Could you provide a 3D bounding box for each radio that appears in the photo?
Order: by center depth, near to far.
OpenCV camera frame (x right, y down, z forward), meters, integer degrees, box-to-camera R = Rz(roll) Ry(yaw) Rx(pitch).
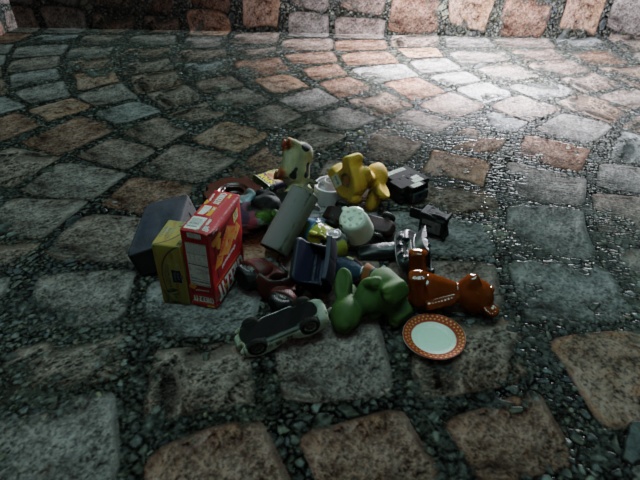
[{"bbox_3d":[-0.393,-0.019,1.367,0.131,0.073,0.230,-15,37,8],"label":"radio"}]

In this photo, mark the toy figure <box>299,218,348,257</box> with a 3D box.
[{"bbox_3d":[0.000,-0.005,1.362,0.082,0.089,0.180,-26,35,-34],"label":"toy figure"}]

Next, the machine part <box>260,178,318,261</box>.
[{"bbox_3d":[-0.076,-0.046,1.329,0.079,0.079,0.243,22,81,28],"label":"machine part"}]

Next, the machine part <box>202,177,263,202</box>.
[{"bbox_3d":[-0.249,-0.123,1.547,0.179,0.056,0.179,0,35,0],"label":"machine part"}]

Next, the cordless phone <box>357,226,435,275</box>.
[{"bbox_3d":[0.181,0.040,1.314,0.184,0.088,0.147,-7,36,10],"label":"cordless phone"}]

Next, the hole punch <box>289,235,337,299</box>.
[{"bbox_3d":[0.004,0.056,1.200,0.092,0.115,0.142,-8,64,30],"label":"hole punch"}]

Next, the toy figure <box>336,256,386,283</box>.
[{"bbox_3d":[0.092,0.077,1.262,0.155,0.064,0.058,13,15,17],"label":"toy figure"}]

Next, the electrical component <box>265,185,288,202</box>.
[{"bbox_3d":[-0.118,-0.102,1.484,0.078,0.102,0.045,-2,-1,13],"label":"electrical component"}]

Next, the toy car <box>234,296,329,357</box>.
[{"bbox_3d":[-0.081,0.180,1.112,0.202,0.056,0.074,-21,45,-6],"label":"toy car"}]

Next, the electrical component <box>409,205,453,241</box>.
[{"bbox_3d":[0.287,-0.052,1.426,0.119,0.074,0.048,23,41,23],"label":"electrical component"}]

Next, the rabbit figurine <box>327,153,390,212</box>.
[{"bbox_3d":[0.135,-0.170,1.513,0.173,0.122,0.162,-19,73,-42],"label":"rabbit figurine"}]

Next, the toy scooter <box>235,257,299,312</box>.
[{"bbox_3d":[-0.099,0.088,1.239,0.135,0.075,0.184,-31,48,-35],"label":"toy scooter"}]

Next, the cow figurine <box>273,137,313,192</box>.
[{"bbox_3d":[-0.064,-0.186,1.544,0.127,0.194,0.085,12,-6,-15],"label":"cow figurine"}]

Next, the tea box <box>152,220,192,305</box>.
[{"bbox_3d":[-0.318,0.052,1.212,0.068,0.169,0.098,7,35,8],"label":"tea box"}]

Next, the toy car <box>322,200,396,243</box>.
[{"bbox_3d":[0.105,-0.047,1.440,0.202,0.053,0.089,14,59,22],"label":"toy car"}]

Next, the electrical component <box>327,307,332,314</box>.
[{"bbox_3d":[-0.018,0.168,1.170,0.094,0.021,0.063,-31,45,-28],"label":"electrical component"}]

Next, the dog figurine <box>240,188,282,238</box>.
[{"bbox_3d":[-0.218,-0.038,1.382,0.219,0.108,0.192,-36,30,-32],"label":"dog figurine"}]

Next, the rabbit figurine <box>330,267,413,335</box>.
[{"bbox_3d":[0.089,0.126,1.153,0.170,0.121,0.159,-28,49,-11],"label":"rabbit figurine"}]

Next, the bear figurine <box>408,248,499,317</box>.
[{"bbox_3d":[0.291,0.100,1.176,0.196,0.131,0.120,1,37,13],"label":"bear figurine"}]

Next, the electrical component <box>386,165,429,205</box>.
[{"bbox_3d":[0.254,-0.159,1.588,0.115,0.058,0.134,-22,42,-24],"label":"electrical component"}]
